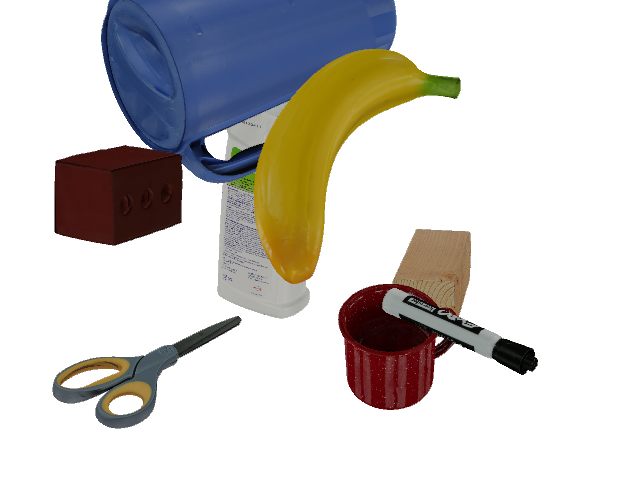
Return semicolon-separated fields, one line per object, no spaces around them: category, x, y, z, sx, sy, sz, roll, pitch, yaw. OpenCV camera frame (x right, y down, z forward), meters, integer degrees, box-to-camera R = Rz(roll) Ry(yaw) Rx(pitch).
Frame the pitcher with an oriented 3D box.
pitcher;-0.051;-0.163;0.921;0.242;0.149;0.145;-24;44;-30

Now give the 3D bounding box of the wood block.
wood block;0.173;0.061;1.626;0.091;0.090;0.206;4;22;13

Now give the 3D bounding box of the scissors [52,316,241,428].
scissors;-0.134;0.115;0.941;0.201;0.016;0.096;-13;36;-33

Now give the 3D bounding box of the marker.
marker;0.094;0.062;0.729;0.121;0.020;0.020;24;14;36

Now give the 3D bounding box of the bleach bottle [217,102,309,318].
bleach bottle;-0.055;-0.050;1.118;0.103;0.251;0.068;17;26;25

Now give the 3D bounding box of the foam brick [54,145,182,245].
foam brick;-0.139;-0.033;0.740;0.051;0.053;0.078;12;19;27

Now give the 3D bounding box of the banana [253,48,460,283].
banana;0.008;-0.054;0.560;0.070;0.037;0.197;22;46;19

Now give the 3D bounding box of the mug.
mug;0.075;0.096;0.981;0.117;0.081;0.093;-19;42;-18
